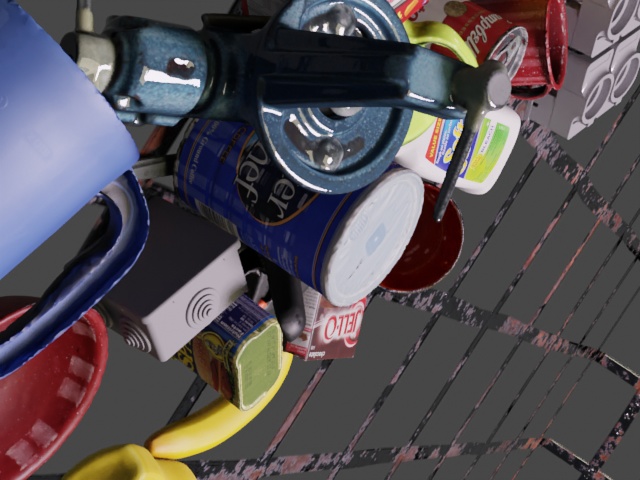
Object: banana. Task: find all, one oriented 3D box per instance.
[{"bbox_3d":[-0.085,0.148,1.001,0.197,0.037,0.069,-44,124,-30],"label":"banana"}]

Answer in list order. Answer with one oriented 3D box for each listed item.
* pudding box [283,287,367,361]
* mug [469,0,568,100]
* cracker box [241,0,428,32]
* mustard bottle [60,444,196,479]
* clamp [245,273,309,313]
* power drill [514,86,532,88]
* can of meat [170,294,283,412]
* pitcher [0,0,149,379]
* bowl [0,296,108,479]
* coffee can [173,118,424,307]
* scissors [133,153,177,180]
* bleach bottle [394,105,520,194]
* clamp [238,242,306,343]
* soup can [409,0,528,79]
[{"bbox_3d":[0.006,0.068,1.028,0.113,0.039,0.090,8,94,-62],"label":"pudding box"},{"bbox_3d":[0.181,-0.175,0.983,0.117,0.082,0.093,63,36,-48],"label":"mug"},{"bbox_3d":[0.018,-0.220,0.683,0.164,0.072,0.214,-44,152,-26],"label":"cracker box"},{"bbox_3d":[-0.157,0.231,0.936,0.096,0.058,0.191,-39,156,0],"label":"mustard bottle"},{"bbox_3d":[-0.006,0.001,0.940,0.171,0.039,0.120,-52,135,0],"label":"clamp"},{"bbox_3d":[0.244,-0.251,1.074,0.184,0.057,0.188,-32,144,-35],"label":"power drill"},{"bbox_3d":[-0.077,0.080,0.867,0.057,0.084,0.102,-40,152,-29],"label":"can of meat"},{"bbox_3d":[-0.202,0.003,0.482,0.242,0.149,0.145,-47,166,-11],"label":"pitcher"},{"bbox_3d":[-0.212,0.092,0.671,0.162,0.055,0.162,-41,152,-28],"label":"bowl"},{"bbox_3d":[-0.015,-0.034,0.728,0.102,0.140,0.103,-42,151,-30],"label":"coffee can"},{"bbox_3d":[-0.079,-0.071,0.757,0.096,0.016,0.201,-61,155,9],"label":"scissors"},{"bbox_3d":[0.103,-0.098,1.002,0.250,0.068,0.103,-2,121,-58],"label":"bleach bottle"},{"bbox_3d":[-0.036,0.010,0.808,0.209,0.165,0.036,-46,127,-38],"label":"clamp"},{"bbox_3d":[0.109,-0.165,0.877,0.068,0.102,0.068,-41,152,-28],"label":"soup can"}]
